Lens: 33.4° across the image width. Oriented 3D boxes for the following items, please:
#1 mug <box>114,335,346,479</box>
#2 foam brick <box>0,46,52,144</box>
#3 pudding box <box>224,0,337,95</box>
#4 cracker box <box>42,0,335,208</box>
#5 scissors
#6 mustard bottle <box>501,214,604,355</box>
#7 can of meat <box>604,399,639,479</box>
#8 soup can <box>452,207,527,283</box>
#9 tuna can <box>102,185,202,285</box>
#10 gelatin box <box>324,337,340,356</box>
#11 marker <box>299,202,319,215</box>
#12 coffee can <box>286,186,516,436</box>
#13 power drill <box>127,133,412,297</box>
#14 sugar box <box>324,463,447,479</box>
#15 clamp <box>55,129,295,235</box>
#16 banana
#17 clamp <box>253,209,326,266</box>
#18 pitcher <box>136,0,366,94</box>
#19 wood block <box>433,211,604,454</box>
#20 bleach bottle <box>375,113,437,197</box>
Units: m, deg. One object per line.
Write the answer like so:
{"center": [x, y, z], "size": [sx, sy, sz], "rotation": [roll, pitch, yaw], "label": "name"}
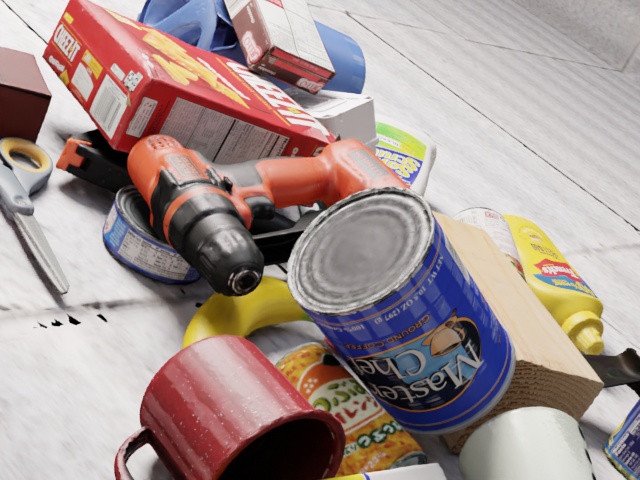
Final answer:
{"center": [-0.056, 0.110, 0.580], "size": [0.117, 0.093, 0.082], "rotation": [-23, 45, -27], "label": "mug"}
{"center": [-0.253, -0.116, 0.853], "size": [0.052, 0.051, 0.078], "rotation": [11, 28, -32], "label": "foam brick"}
{"center": [-0.040, -0.202, 1.029], "size": [0.089, 0.039, 0.113], "rotation": [17, 45, -46], "label": "pudding box"}
{"center": [-0.106, -0.117, 0.908], "size": [0.213, 0.072, 0.164], "rotation": [15, 23, -43], "label": "cracker box"}
{"center": [-0.205, -0.027, 0.770], "size": [0.202, 0.016, 0.096], "rotation": [42, 26, 27], "label": "scissors"}
{"center": [0.224, 0.048, 1.052], "size": [0.096, 0.058, 0.192], "rotation": [17, 26, -29], "label": "mustard bottle"}
{"center": [0.290, 0.152, 0.879], "size": [0.101, 0.084, 0.057], "rotation": [-2, 38, -50], "label": "can of meat"}
{"center": [0.152, 0.022, 0.997], "size": [0.068, 0.069, 0.102], "rotation": [23, 30, -15], "label": "soup can"}
{"center": [-0.118, -0.004, 0.798], "size": [0.086, 0.034, 0.086], "rotation": [24, 24, -11], "label": "tuna can"}
{"center": [0.045, 0.043, 0.817], "size": [0.030, 0.089, 0.073], "rotation": [42, 22, -7], "label": "gelatin box"}
{"center": [-0.013, -0.038, 1.008], "size": [0.020, 0.020, 0.121], "rotation": [20, 25, -20], "label": "marker"}
{"center": [0.056, 0.049, 0.701], "size": [0.140, 0.103, 0.103], "rotation": [54, 5, -38], "label": "coffee can"}
{"center": [-0.028, -0.024, 0.771], "size": [0.187, 0.057, 0.185], "rotation": [-3, 33, -30], "label": "power drill"}
{"center": [0.011, 0.171, 0.547], "size": [0.175, 0.048, 0.093], "rotation": [8, 50, -46], "label": "sugar box"}
{"center": [-0.131, -0.061, 0.898], "size": [0.209, 0.036, 0.165], "rotation": [12, 26, -42], "label": "clamp"}
{"center": [-0.052, 0.061, 0.728], "size": [0.070, 0.037, 0.197], "rotation": [24, 22, 15], "label": "banana"}
{"center": [-0.006, 0.001, 0.864], "size": [0.120, 0.039, 0.171], "rotation": [11, 17, 15], "label": "clamp"}
{"center": [-0.074, -0.202, 1.156], "size": [0.242, 0.145, 0.149], "rotation": [11, 48, -44], "label": "pitcher"}
{"center": [0.119, 0.072, 0.841], "size": [0.090, 0.091, 0.206], "rotation": [17, 25, -29], "label": "wood block"}
{"center": [0.064, -0.049, 1.067], "size": [0.102, 0.068, 0.250], "rotation": [25, 25, -6], "label": "bleach bottle"}
